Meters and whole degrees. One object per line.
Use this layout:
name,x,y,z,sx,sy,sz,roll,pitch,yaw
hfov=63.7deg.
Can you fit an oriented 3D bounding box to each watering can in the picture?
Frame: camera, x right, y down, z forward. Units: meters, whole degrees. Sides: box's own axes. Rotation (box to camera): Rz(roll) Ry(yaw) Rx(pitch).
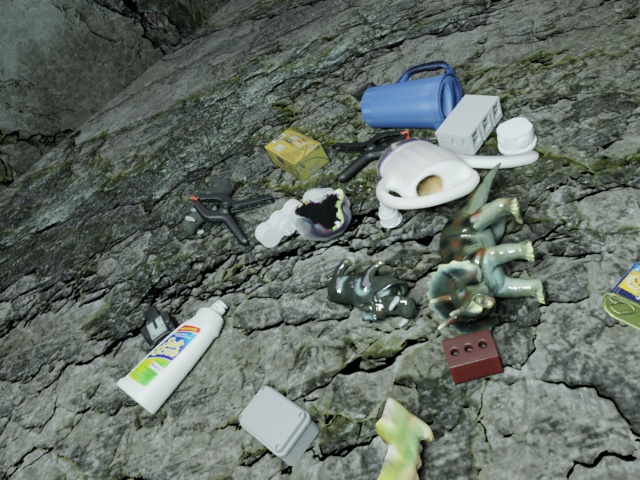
watering can,0.269,-0.154,1.114,0.349,0.102,0.228,-20,34,-13

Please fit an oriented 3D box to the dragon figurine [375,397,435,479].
dragon figurine,0.124,0.395,0.616,0.243,0.119,0.420,-18,48,1

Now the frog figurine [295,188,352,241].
frog figurine,0.004,-0.060,1.185,0.138,0.122,0.159,-43,5,-4
